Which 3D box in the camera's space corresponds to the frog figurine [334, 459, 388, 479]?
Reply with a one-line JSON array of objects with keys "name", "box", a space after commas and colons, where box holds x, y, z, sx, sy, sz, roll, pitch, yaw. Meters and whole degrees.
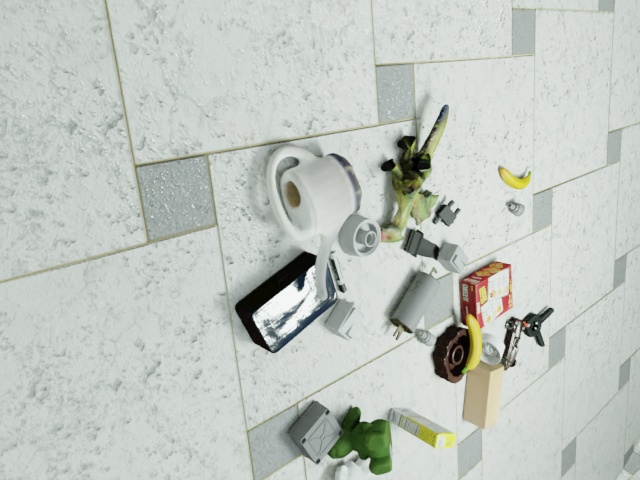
[{"name": "frog figurine", "box": [0.113, 0.653, 1.404, 0.157, 0.121, 0.140, 56, 30, -23]}]

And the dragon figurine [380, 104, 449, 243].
[{"name": "dragon figurine", "box": [0.278, -0.159, 1.432, 0.416, 0.123, 0.237, -52, 144, -19]}]

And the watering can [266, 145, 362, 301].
[{"name": "watering can", "box": [0.004, -0.059, 1.170, 0.227, 0.103, 0.346, -27, 99, -33]}]
